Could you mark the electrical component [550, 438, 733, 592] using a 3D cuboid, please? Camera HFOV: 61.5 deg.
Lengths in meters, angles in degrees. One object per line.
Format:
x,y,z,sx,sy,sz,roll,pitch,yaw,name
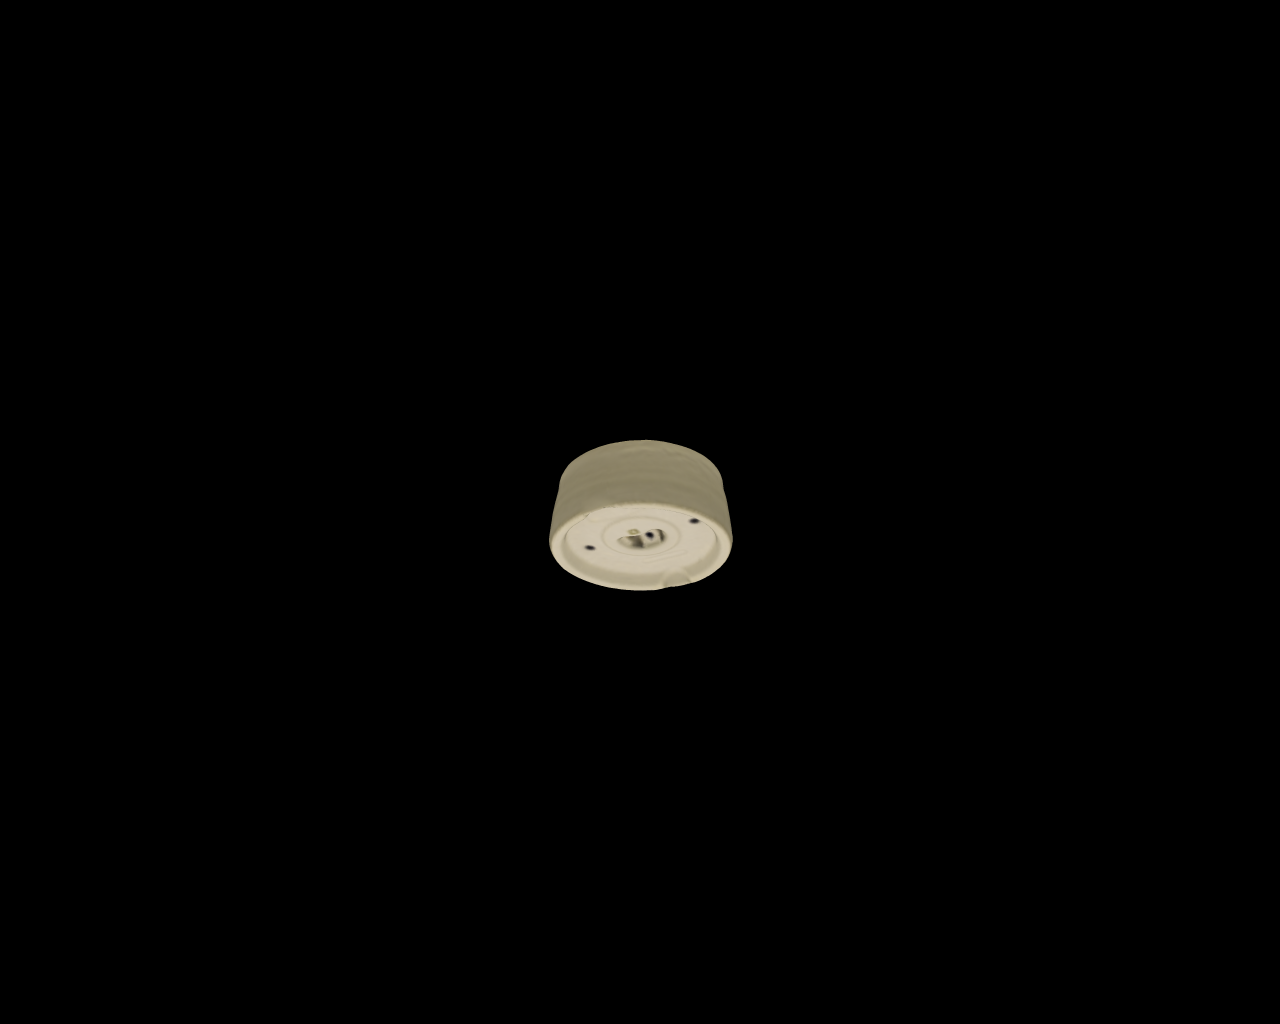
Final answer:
0.001,-0.003,0.650,0.108,0.060,0.108,0,-31,0,electrical component
